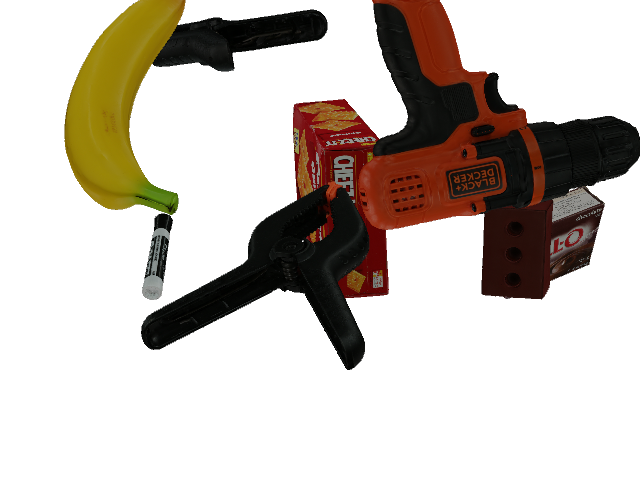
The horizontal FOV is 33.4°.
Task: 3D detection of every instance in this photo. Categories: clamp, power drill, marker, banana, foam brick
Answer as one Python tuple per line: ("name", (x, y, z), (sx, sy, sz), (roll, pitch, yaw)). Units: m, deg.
("clamp", (-0.030, 0.021, 0.794), (0.165, 0.036, 0.209), (0, 34, 16))
("power drill", (0.102, -0.110, 0.662), (0.184, 0.187, 0.057), (-13, 7, -9))
("clamp", (-0.079, -0.168, 0.886), (0.120, 0.039, 0.172), (-17, 22, -35))
("marker", (-0.161, 0.013, 1.059), (0.020, 0.020, 0.121), (0, 38, -1))
("banana", (-0.118, -0.085, 0.647), (0.069, 0.198, 0.037), (0, -39, -6))
("foam brick", (0.166, 0.006, 0.897), (0.053, 0.078, 0.051), (3, 15, 18))

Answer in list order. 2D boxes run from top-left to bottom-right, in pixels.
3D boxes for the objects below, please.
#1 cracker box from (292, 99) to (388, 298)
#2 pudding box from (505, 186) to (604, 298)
("cracker box", (0.019, -0.052, 1.168), (0.072, 0.164, 0.214), (-6, 20, -7))
("pudding box", (0.232, 0.002, 1.102), (0.113, 0.090, 0.039), (-22, 49, -21))
